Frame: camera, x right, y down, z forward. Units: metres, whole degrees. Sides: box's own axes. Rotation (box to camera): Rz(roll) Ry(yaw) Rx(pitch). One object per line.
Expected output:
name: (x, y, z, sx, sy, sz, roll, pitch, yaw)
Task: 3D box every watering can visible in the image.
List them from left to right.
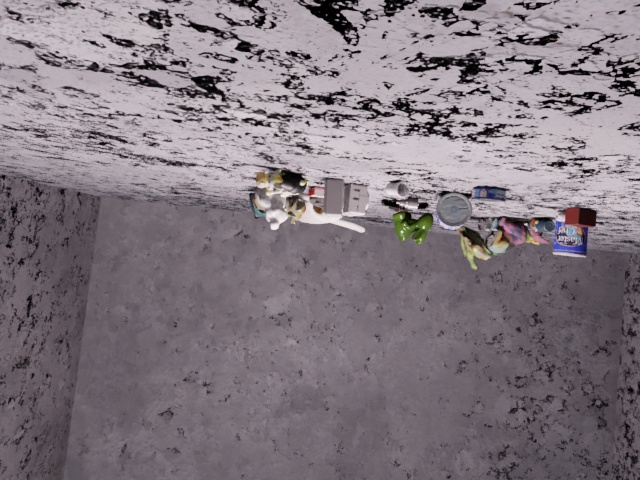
watering can: (0.006, -0.105, 2.080, 0.344, 0.105, 0.224, 30, 163, -36)

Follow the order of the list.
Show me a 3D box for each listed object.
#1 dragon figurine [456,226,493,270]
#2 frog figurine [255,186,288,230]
dragon figurine: (0.632, -0.030, 2.234, 0.238, 0.122, 0.419, 51, -170, -38)
frog figurine: (-0.158, -0.115, 1.698, 0.123, 0.160, 0.137, 7, 178, 8)
